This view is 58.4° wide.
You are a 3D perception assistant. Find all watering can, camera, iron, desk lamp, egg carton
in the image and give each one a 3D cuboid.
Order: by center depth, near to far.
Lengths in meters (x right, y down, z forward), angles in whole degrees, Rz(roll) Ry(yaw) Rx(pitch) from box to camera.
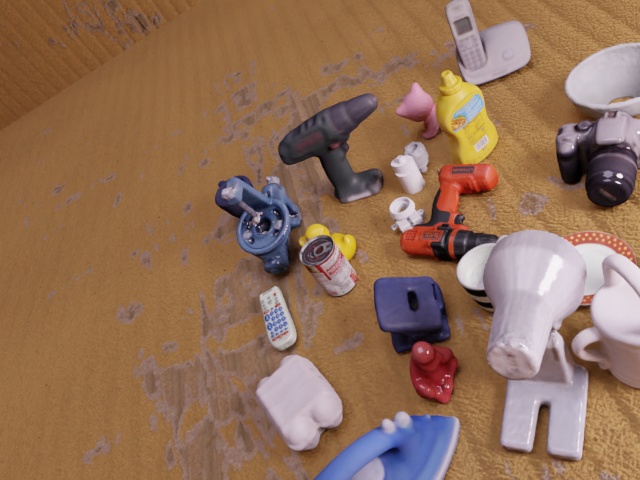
[{"bbox_3d":[0.376,0.082,0.666,0.173,0.195,0.100,-43,40,-8],"label":"watering can"},{"bbox_3d":[0.260,0.125,0.692,0.117,0.214,0.203,-4,50,33],"label":"desk lamp"},{"bbox_3d":[0.065,0.293,0.726,0.258,0.142,0.118,-43,40,-8],"label":"iron"},{"bbox_3d":[-0.032,0.251,0.892,0.107,0.070,0.149,-43,40,-8],"label":"egg carton"},{"bbox_3d":[0.438,-0.127,0.895,0.142,0.101,0.137,1,52,36],"label":"camera"}]

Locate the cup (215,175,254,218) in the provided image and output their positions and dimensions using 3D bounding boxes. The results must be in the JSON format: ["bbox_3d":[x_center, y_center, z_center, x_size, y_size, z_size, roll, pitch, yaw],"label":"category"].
[{"bbox_3d":[-0.184,-0.089,1.306,0.092,0.095,0.117,-46,41,-11],"label":"cup"}]

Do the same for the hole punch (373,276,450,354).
[{"bbox_3d":[0.142,0.104,0.891,0.101,0.091,0.108,-21,42,18],"label":"hole punch"}]

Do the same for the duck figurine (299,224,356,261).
[{"bbox_3d":[0.010,0.004,1.086,0.104,0.086,0.077,-14,45,25],"label":"duck figurine"}]

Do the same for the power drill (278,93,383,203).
[{"bbox_3d":[0.043,-0.176,1.139,0.229,0.209,0.075,-16,44,23],"label":"power drill"}]

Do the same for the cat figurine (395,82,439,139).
[{"bbox_3d":[0.225,-0.272,1.173,0.127,0.118,0.067,-12,46,27],"label":"cat figurine"}]

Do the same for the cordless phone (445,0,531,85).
[{"bbox_3d":[0.343,-0.425,1.183,0.147,0.186,0.094,-19,43,20],"label":"cordless phone"}]

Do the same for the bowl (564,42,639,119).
[{"bbox_3d":[0.516,-0.259,0.986,0.167,0.075,0.167,-19,43,19],"label":"bowl"}]

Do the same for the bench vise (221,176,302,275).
[{"bbox_3d":[-0.128,-0.062,1.142,0.121,0.220,0.207,-29,41,9],"label":"bench vise"}]

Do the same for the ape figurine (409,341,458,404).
[{"bbox_3d":[0.155,0.178,0.811,0.078,0.092,0.076,-39,40,-2],"label":"ape figurine"}]
